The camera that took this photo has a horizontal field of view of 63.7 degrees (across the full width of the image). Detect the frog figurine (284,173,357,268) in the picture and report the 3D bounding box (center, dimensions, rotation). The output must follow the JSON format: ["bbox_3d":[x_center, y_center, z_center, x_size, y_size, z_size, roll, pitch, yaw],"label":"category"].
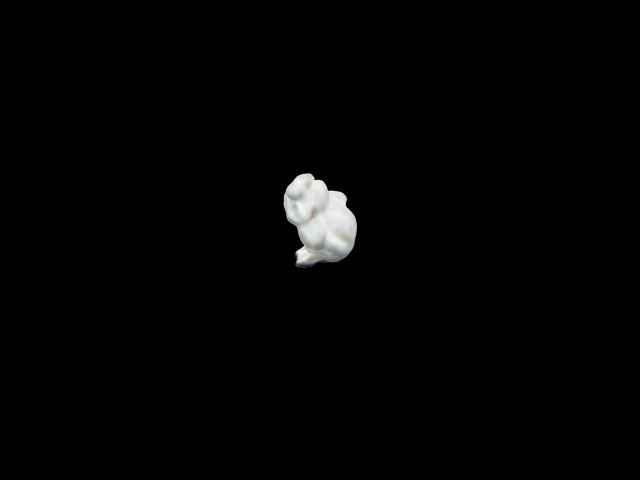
[{"bbox_3d":[0.003,-0.043,0.850,0.123,0.155,0.140,18,42,21],"label":"frog figurine"}]
